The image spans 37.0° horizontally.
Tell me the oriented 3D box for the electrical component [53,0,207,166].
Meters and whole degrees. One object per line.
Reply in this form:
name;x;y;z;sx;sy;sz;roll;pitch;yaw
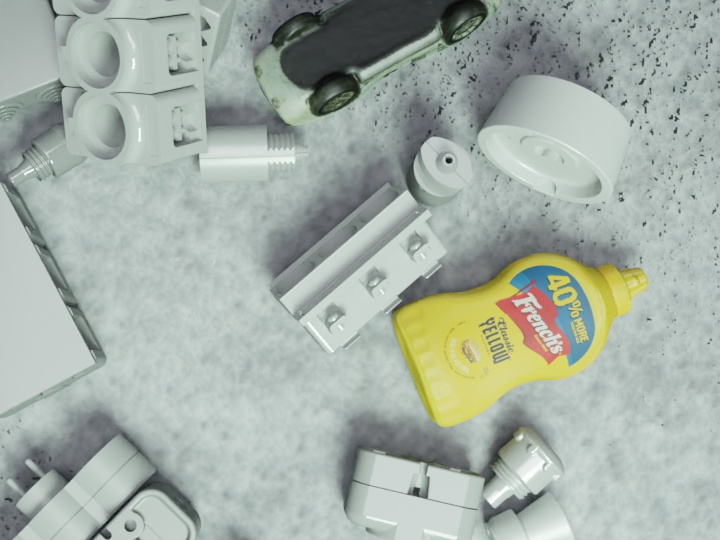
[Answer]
electrical component;-0.166;-0.155;0.760;0.089;0.062;0.150;10;111;29

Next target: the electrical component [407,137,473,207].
electrical component;0.061;-0.075;0.806;0.043;0.081;0.043;0;85;-4

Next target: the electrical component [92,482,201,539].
electrical component;-0.163;0.202;0.777;0.054;0.059;0.095;44;84;1

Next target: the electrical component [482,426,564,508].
electrical component;0.119;0.152;0.809;0.062;0.048;0.048;-42;89;0

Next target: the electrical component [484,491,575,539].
electrical component;0.127;0.197;0.804;0.055;0.045;0.045;-23;87;-5

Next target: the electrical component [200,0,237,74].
electrical component;-0.117;-0.203;0.818;0.047;0.065;0.076;25;55;-1

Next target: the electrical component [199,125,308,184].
electrical component;-0.080;-0.089;0.817;0.081;0.043;0.043;-2;85;-4

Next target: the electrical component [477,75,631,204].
electrical component;0.149;-0.103;0.804;0.108;0.108;0.060;27;78;-1

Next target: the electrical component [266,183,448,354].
electrical component;0.000;0.000;0.803;0.121;0.079;0.063;-41;111;-6

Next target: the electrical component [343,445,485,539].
electrical component;0.038;0.170;0.796;0.095;0.053;0.059;14;84;-3

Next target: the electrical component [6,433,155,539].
electrical component;-0.223;0.170;0.779;0.074;0.052;0.138;44;84;1

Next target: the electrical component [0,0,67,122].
electrical component;-0.266;-0.166;0.808;0.100;0.048;0.099;-23;87;-6

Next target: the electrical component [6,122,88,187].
electrical component;-0.236;-0.083;0.806;0.061;0.035;0.035;-37;88;-19

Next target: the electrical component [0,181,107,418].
electrical component;-0.262;0.023;0.785;0.089;0.061;0.150;-28;87;-6
